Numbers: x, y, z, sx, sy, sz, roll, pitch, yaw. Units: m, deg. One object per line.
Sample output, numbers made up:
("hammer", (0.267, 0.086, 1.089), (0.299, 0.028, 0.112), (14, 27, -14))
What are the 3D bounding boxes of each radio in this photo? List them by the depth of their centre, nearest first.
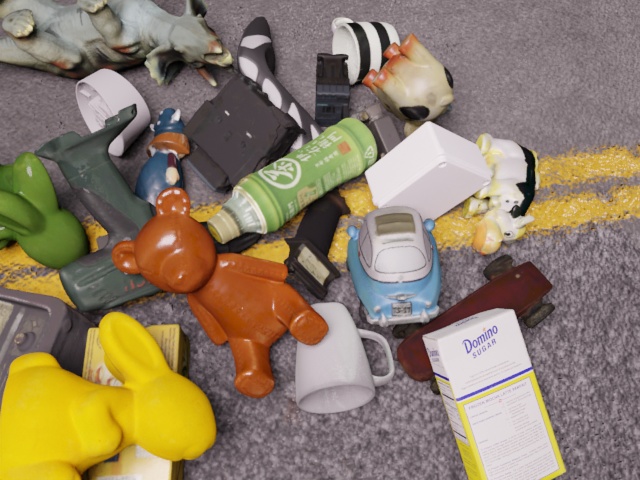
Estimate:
("radio", (-0.324, 0.165, 0.529), (0.131, 0.073, 0.229), (4, 64, 13))

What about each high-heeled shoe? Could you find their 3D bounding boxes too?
("high-heeled shoe", (-0.041, -0.208, 0.741), (0.145, 0.086, 0.248), (5, 71, 0))

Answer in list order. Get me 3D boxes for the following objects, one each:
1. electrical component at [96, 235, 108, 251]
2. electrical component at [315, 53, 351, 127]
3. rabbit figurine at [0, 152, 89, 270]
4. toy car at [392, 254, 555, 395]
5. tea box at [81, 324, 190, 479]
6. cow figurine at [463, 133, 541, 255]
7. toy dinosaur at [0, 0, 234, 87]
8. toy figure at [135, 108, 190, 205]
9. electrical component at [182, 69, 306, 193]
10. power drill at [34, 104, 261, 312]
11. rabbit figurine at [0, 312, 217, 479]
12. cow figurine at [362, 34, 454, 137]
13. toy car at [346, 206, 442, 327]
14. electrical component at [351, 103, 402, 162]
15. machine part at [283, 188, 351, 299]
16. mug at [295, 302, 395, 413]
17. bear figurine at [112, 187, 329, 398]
("electrical component", (-0.239, 0.011, 0.652), (0.063, 0.021, 0.094), (-17, 67, -11))
("electrical component", (0.017, -0.189, 0.741), (0.048, 0.074, 0.119), (2, 68, -1))
("rabbit figurine", (-0.342, -0.035, 0.612), (0.170, 0.159, 0.121), (27, 54, -7))
("toy car", (0.178, 0.094, 0.622), (0.202, 0.053, 0.089), (-31, 64, -13))
("tea box", (-0.189, 0.176, 0.547), (0.098, 0.068, 0.169), (0, 63, -4))
("cow figurine", (0.239, -0.053, 0.694), (0.098, 0.068, 0.167), (10, 64, -6))
("toy dinosaur", (-0.307, -0.272, 0.725), (0.405, 0.192, 0.131), (-4, 69, 13))
("toy figure", (-0.200, -0.099, 0.689), (0.064, 0.057, 0.154), (1, 64, 12))
("electrical component", (-0.101, -0.125, 0.671), (0.115, 0.058, 0.134), (45, 102, 16))
("power drill", (-0.195, -0.041, 0.600), (0.232, 0.207, 0.086), (-31, 24, -26))
("rabbit figurine", (-0.180, 0.155, 0.475), (0.173, 0.121, 0.162), (1, 53, -17))
("cow figurine", (0.122, -0.189, 0.695), (0.127, 0.195, 0.085), (41, 98, -10))
("toy car", (0.081, 0.016, 0.605), (0.109, 0.102, 0.162), (-5, 36, 5))
("electrical component", (0.075, -0.131, 0.705), (0.045, 0.078, 0.102), (-25, 98, -15))
("machine part", (-0.001, -0.002, 0.653), (0.084, 0.039, 0.139), (40, 50, -31))
("mug", (0.022, 0.121, 0.584), (0.110, 0.080, 0.107), (-9, 55, -3))
("bear figurine", (-0.104, 0.049, 0.545), (0.120, 0.195, 0.132), (-44, 33, 5))
